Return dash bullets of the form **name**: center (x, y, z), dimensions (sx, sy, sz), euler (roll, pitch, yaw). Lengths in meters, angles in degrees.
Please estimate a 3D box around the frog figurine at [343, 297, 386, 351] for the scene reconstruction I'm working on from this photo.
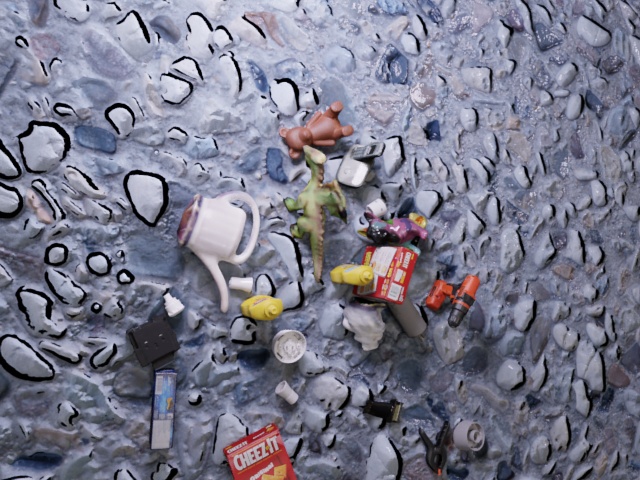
- **frog figurine**: center (0.137, 0.271, 1.616), dimensions (0.137, 0.123, 0.159), euler (7, 93, 11)

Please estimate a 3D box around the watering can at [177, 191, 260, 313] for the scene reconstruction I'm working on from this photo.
- **watering can**: center (-0.298, 0.014, 1.461), dimensions (0.223, 0.103, 0.352), euler (20, 76, -18)

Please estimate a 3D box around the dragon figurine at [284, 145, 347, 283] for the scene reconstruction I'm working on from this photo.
- **dragon figurine**: center (0.005, -0.077, 1.526), dimensions (0.123, 0.241, 0.411), euler (-13, 89, -27)
